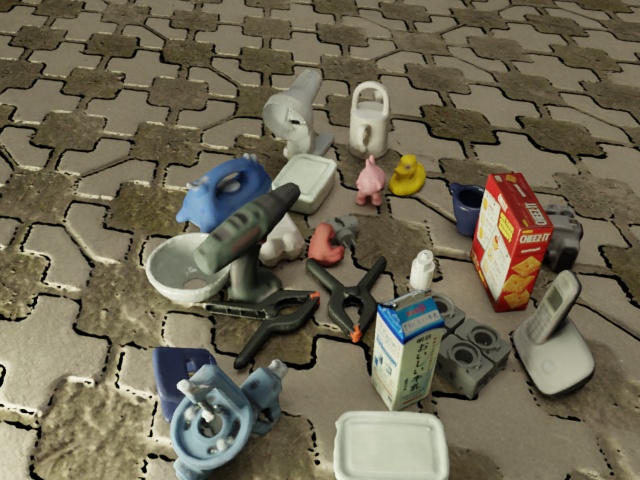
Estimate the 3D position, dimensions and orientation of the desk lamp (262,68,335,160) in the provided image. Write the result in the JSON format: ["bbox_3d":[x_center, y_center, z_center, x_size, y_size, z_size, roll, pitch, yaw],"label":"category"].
[{"bbox_3d":[-0.048,-0.295,1.405,0.117,0.214,0.203,16,45,17],"label":"desk lamp"}]

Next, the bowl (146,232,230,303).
[{"bbox_3d":[-0.246,0.065,1.111,0.167,0.075,0.167,0,42,0],"label":"bowl"}]

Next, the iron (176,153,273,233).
[{"bbox_3d":[-0.196,-0.121,1.266,0.118,0.141,0.259,28,49,27],"label":"iron"}]

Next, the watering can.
[{"bbox_3d":[0.125,-0.313,1.441,0.101,0.194,0.172,-1,42,-2],"label":"watering can"}]

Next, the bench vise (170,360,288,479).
[{"bbox_3d":[-0.139,0.227,0.828,0.121,0.220,0.208,17,45,18],"label":"bench vise"}]

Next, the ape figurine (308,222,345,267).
[{"bbox_3d":[0.011,0.004,1.168,0.076,0.092,0.077,-19,46,-20],"label":"ape figurine"}]

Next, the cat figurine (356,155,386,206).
[{"bbox_3d":[0.118,-0.143,1.311,0.067,0.118,0.128,4,43,4],"label":"cat figurine"}]

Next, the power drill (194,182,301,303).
[{"bbox_3d":[-0.124,0.018,1.065,0.075,0.208,0.230,34,52,31],"label":"power drill"}]

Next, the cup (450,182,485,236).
[{"bbox_3d":[0.319,-0.065,1.245,0.092,0.095,0.117,-23,47,-24],"label":"cup"}]

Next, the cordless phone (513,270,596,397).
[{"bbox_3d":[0.398,0.153,0.941,0.094,0.185,0.147,-8,43,-9],"label":"cordless phone"}]

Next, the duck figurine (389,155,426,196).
[{"bbox_3d":[0.210,-0.164,1.359,0.105,0.086,0.077,-31,51,-30],"label":"duck figurine"}]

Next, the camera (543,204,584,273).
[{"bbox_3d":[0.463,-0.017,1.190,0.136,0.101,0.143,7,43,7],"label":"camera"}]

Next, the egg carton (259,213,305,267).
[{"bbox_3d":[-0.103,-0.014,1.203,0.107,0.069,0.150,-19,46,-20],"label":"egg carton"}]

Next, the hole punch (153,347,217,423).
[{"bbox_3d":[-0.214,0.222,0.927,0.101,0.091,0.108,-12,44,-14],"label":"hole punch"}]
